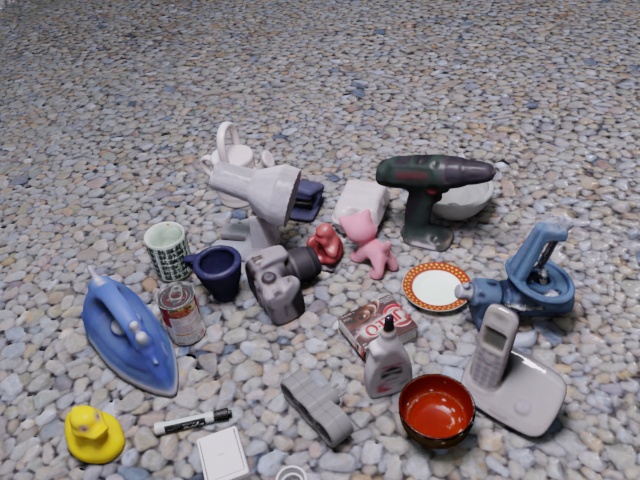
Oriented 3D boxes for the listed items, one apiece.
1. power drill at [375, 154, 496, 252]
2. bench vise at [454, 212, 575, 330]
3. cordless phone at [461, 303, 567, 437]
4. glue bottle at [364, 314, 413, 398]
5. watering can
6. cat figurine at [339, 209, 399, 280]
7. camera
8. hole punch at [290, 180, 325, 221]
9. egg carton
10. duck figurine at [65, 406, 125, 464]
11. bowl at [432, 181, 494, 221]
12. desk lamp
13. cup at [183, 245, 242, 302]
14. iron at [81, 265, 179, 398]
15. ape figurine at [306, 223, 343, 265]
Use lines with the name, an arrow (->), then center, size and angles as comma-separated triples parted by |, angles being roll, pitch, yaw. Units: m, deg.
power drill -> 0.223, -0.082, 1.135 | 0.229, 0.209, 0.076 | 13, 45, 21
bench vise -> 0.337, 0.063, 0.946 | 0.208, 0.220, 0.121 | -20, 43, -16
cordless phone -> 0.288, 0.186, 0.837 | 0.147, 0.185, 0.094 | 25, 50, 31
glue bottle -> 0.105, 0.175, 0.881 | 0.078, 0.173, 0.037 | -17, 42, -12
watering can -> -0.190, -0.179, 1.306 | 0.173, 0.194, 0.100 | -8, 41, -2
cat figurine -> 0.096, -0.003, 1.129 | 0.067, 0.118, 0.127 | -30, 46, -25
camera -> -0.062, 0.064, 1.083 | 0.137, 0.101, 0.142 | -22, 43, -18
hole punch -> -0.051, -0.108, 1.286 | 0.108, 0.091, 0.101 | 9, 43, 16
egg carton -> 0.091, -0.073, 1.246 | 0.107, 0.069, 0.150 | 8, 43, 15
duck figurine -> -0.354, 0.284, 0.874 | 0.104, 0.086, 0.078 | 21, 48, 28
bowl -> 0.288, -0.093, 1.243 | 0.167, 0.075, 0.167 | -3, 41, 3
desk lamp -> -0.131, -0.060, 1.147 | 0.203, 0.214, 0.118 | 5, 42, 12
cup -> -0.201, 0.070, 1.097 | 0.117, 0.095, 0.092 | 7, 43, 15
iron -> -0.328, 0.149, 0.984 | 0.119, 0.142, 0.257 | -33, 48, -27
ape figurine -> 0.011, 0.004, 1.150 | 0.076, 0.092, 0.077 | -21, 43, -16
